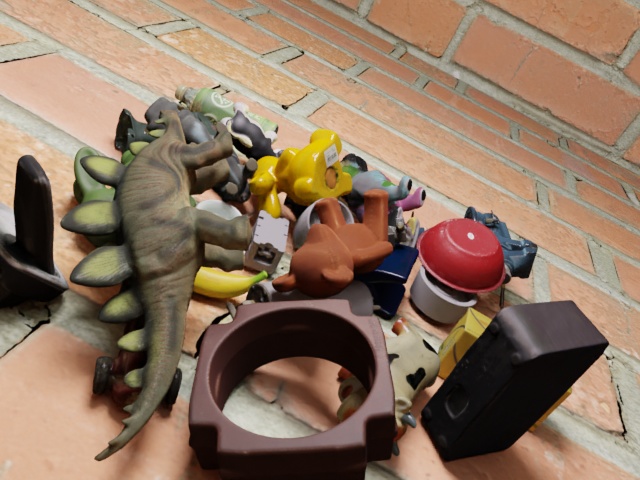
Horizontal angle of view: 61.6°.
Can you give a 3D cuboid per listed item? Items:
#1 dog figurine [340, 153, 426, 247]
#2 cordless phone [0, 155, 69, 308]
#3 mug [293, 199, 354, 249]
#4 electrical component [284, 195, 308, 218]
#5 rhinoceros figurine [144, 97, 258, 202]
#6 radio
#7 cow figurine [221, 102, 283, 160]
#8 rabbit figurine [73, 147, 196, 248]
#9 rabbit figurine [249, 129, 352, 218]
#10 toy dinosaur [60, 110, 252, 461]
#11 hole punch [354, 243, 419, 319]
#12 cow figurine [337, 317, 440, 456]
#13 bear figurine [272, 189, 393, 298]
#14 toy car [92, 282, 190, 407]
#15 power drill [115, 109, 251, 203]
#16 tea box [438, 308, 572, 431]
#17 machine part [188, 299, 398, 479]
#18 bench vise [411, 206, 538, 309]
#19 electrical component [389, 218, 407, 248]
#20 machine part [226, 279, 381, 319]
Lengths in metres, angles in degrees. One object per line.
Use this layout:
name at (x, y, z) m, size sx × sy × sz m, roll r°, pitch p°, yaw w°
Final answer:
dog figurine at (0.082, -0.067, 1.024) m, size 0.219 × 0.191 × 0.108 m, roll 13°, pitch 1°, yaw 36°
cordless phone at (-0.334, -0.029, 0.582) m, size 0.089 × 0.184 × 0.147 m, roll -19°, pitch 54°, yaw -44°
mug at (-0.002, -0.003, 0.871) m, size 0.081 × 0.107 × 0.109 m, roll 3°, pitch 78°, yaw -23°
electrical component at (-0.005, -0.052, 0.986) m, size 0.075 × 0.047 × 0.119 m, roll -5°, pitch 42°, yaw -39°
rhinoceros figurine at (-0.183, -0.140, 0.827) m, size 0.190 × 0.073 × 0.112 m, roll 45°, pitch -19°, yaw -22°
radio at (0.229, 0.177, 0.661) m, size 0.131 × 0.229 × 0.073 m, roll 2°, pitch 39°, yaw -28°
cow figurine at (-0.113, -0.174, 1.013) m, size 0.167 × 0.068 × 0.098 m, roll 43°, pitch 14°, yaw -26°
rabbit figurine at (-0.271, -0.065, 0.748) m, size 0.159 × 0.121 × 0.170 m, roll 36°, pitch 47°, yaw 1°
rabbit figurine at (-0.053, -0.100, 0.920) m, size 0.173 × 0.121 × 0.162 m, roll 10°, pitch 46°, yaw 36°
toy dinosaur at (-0.182, 0.000, 0.618) m, size 0.199 × 0.105 × 0.472 m, roll -5°, pitch 52°, yaw -14°
hole punch at (0.095, 0.050, 0.878) m, size 0.116 × 0.092 × 0.142 m, roll 27°, pitch 35°, yaw 7°
cow figurine at (0.090, 0.186, 0.686) m, size 0.127 × 0.085 × 0.195 m, roll 37°, pitch 32°, yaw 27°
bear figurine at (0.018, 0.003, 0.721) m, size 0.120 × 0.131 × 0.196 m, roll -8°, pitch 1°, yaw 30°
toy car at (-0.197, 0.103, 0.619) m, size 0.089 × 0.053 × 0.202 m, roll 13°, pitch 36°, yaw -15°
power drill at (-0.239, -0.153, 0.929) m, size 0.207 × 0.086 × 0.232 m, roll 0°, pitch 43°, yaw -30°
tea box at (0.267, 0.190, 0.792) m, size 0.170 × 0.098 × 0.068 m, roll 30°, pitch 32°, yaw 7°
machine part at (-0.027, 0.159, 0.568) m, size 0.201 × 0.087 × 0.201 m, roll -3°, pitch 34°, yaw 0°
bench vise at (0.286, 0.013, 1.052) m, size 0.241 × 0.128 × 0.224 m, roll 6°, pitch 42°, yaw 4°
electrical component at (0.096, -0.012, 0.881) m, size 0.102 × 0.045 × 0.078 m, roll -5°, pitch 21°, yaw 3°
machine part at (-0.013, 0.094, 0.742) m, size 0.243 × 0.079 × 0.079 m, roll 2°, pitch 40°, yaw -36°
